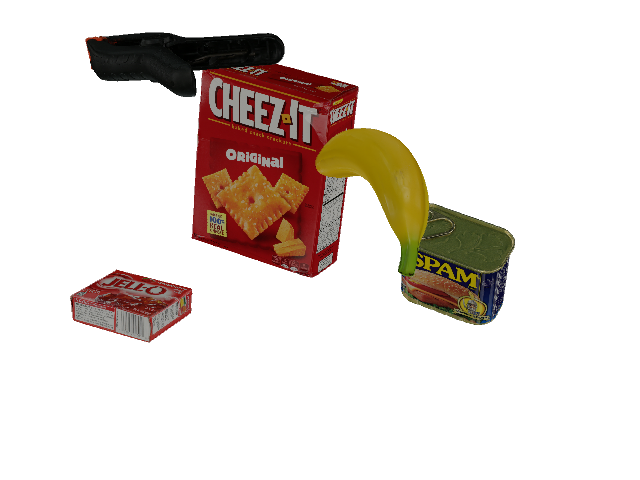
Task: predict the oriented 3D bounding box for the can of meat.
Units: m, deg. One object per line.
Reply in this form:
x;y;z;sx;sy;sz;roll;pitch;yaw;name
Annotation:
0.123;0.024;0.985;0.102;0.084;0.057;21;52;21;can of meat

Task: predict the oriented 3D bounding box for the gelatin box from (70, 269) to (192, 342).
-0.177;0.059;1.000;0.089;0.030;0.073;13;23;22;gelatin box

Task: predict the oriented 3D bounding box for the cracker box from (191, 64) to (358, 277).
-0.056;-0.082;1.186;0.164;0.214;0.072;19;29;23;cracker box

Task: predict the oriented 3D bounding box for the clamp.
-0.116;-0.149;0.859;0.172;0.039;0.120;19;27;41;clamp

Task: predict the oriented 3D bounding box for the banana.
0.038;-0.048;0.789;0.037;0.070;0.198;23;17;-26;banana
